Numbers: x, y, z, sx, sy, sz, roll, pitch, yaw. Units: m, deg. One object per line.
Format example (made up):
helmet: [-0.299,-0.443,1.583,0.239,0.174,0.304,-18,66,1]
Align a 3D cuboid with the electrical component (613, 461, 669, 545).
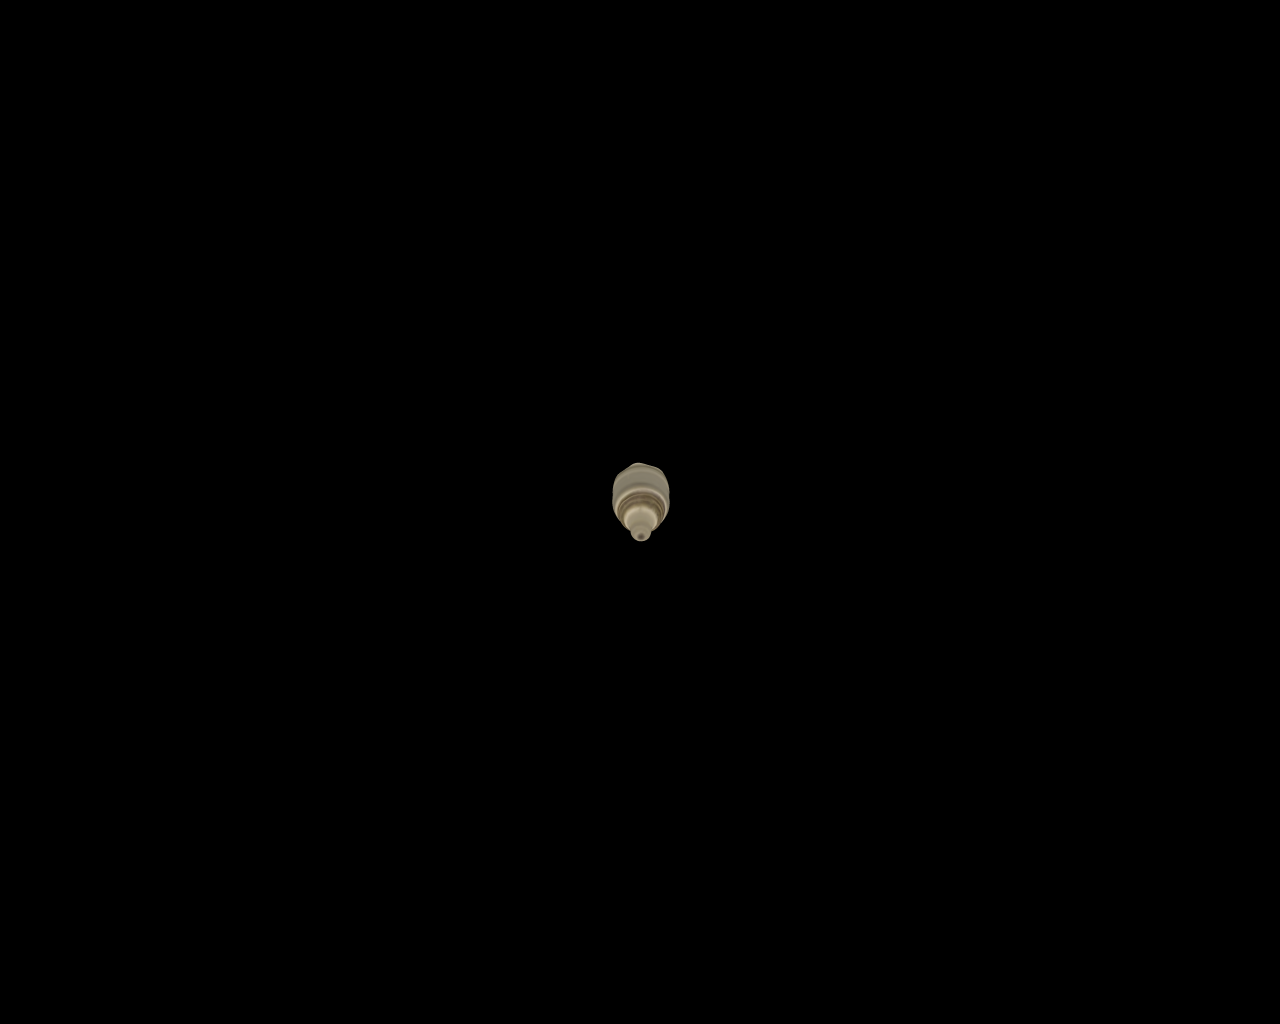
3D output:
electrical component: [0.001,-0.003,0.650,0.035,0.035,0.061,0,35,0]
